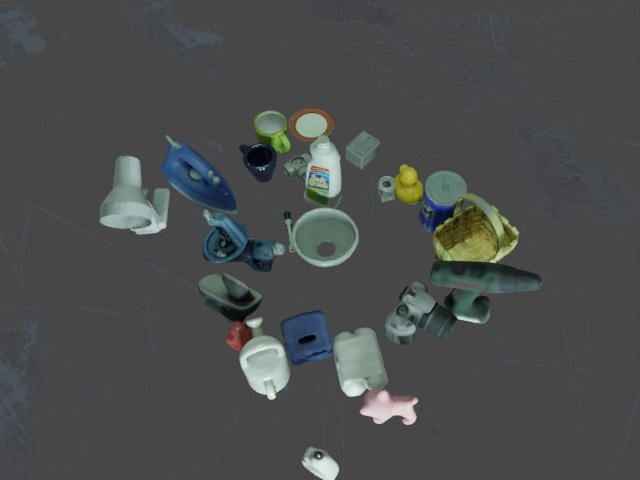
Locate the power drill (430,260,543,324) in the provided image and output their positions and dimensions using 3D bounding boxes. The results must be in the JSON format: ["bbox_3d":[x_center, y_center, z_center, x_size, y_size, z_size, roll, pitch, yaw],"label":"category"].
[{"bbox_3d":[0.360,0.112,1.297,0.229,0.208,0.075,10,61,8],"label":"power drill"}]

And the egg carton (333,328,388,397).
[{"bbox_3d":[0.088,0.274,1.292,0.107,0.069,0.150,-12,60,-5],"label":"egg carton"}]

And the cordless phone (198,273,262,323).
[{"bbox_3d":[-0.218,0.106,1.332,0.147,0.185,0.094,22,63,14],"label":"cordless phone"}]

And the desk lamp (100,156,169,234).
[{"bbox_3d":[-0.465,-0.097,1.441,0.118,0.214,0.203,-4,60,0],"label":"desk lamp"}]

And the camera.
[{"bbox_3d":[0.238,0.180,1.323,0.136,0.101,0.143,30,65,18],"label":"camera"}]

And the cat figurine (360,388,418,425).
[{"bbox_3d":[0.147,0.349,1.219,0.127,0.118,0.067,-2,60,1],"label":"cat figurine"}]

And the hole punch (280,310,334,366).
[{"bbox_3d":[-0.028,0.225,1.312,0.109,0.091,0.101,-16,61,-7],"label":"hole punch"}]

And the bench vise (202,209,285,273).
[{"bbox_3d":[-0.193,-0.011,1.379,0.207,0.220,0.121,-9,60,-3],"label":"bench vise"}]

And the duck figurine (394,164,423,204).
[{"bbox_3d":[0.238,-0.153,1.525,0.077,0.086,0.104,-18,61,-8],"label":"duck figurine"}]

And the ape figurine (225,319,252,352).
[{"bbox_3d":[-0.183,0.215,1.322,0.078,0.092,0.076,-20,61,-9],"label":"ape figurine"}]

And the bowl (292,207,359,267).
[{"bbox_3d":[0.013,0.005,1.447,0.167,0.075,0.167,-1,60,2],"label":"bowl"}]

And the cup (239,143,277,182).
[{"bbox_3d":[-0.170,-0.208,1.564,0.117,0.095,0.092,32,66,19],"label":"cup"}]

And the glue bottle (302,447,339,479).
[{"bbox_3d":[-0.002,0.440,1.139,0.078,0.173,0.037,23,63,15],"label":"glue bottle"}]

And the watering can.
[{"bbox_3d":[-0.126,0.253,1.239,0.101,0.194,0.172,-34,64,-16],"label":"watering can"}]

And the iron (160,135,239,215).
[{"bbox_3d":[-0.316,-0.177,1.524,0.257,0.141,0.119,36,67,20],"label":"iron"}]
